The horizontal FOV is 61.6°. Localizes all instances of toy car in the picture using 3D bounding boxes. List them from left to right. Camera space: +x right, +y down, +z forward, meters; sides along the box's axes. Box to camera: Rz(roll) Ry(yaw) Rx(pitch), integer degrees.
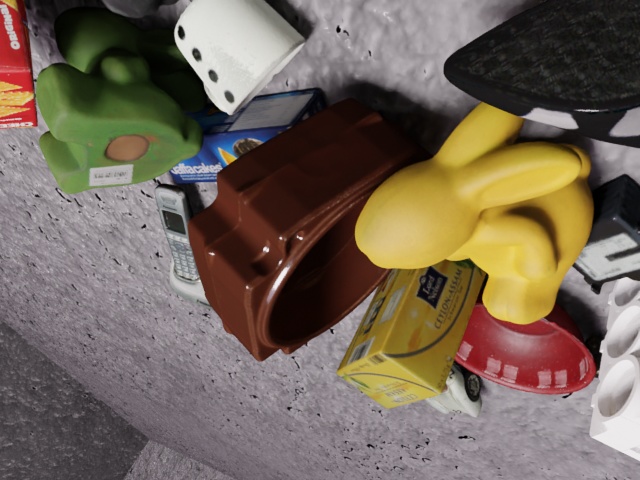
[{"bbox_3d":[0.145,0.169,0.721,0.074,0.056,0.201,-14,127,49],"label":"toy car"}]

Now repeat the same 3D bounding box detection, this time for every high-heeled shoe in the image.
[{"bbox_3d":[0.208,-0.075,0.317,0.249,0.086,0.145,11,166,28],"label":"high-heeled shoe"}]

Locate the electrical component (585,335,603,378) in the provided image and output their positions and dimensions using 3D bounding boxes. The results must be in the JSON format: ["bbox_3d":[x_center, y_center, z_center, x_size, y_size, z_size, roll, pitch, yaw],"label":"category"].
[{"bbox_3d":[0.311,0.110,0.520,0.078,0.045,0.102,10,157,-20],"label":"electrical component"}]

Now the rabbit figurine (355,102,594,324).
[{"bbox_3d":[0.112,-0.017,0.379,0.173,0.122,0.162,-1,141,-26],"label":"rabbit figurine"}]

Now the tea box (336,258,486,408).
[{"bbox_3d":[0.094,0.067,0.518,0.068,0.169,0.098,36,149,-5],"label":"tea box"}]

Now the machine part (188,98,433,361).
[{"bbox_3d":[-0.001,-0.001,0.463,0.087,0.201,0.200,45,154,25],"label":"machine part"}]

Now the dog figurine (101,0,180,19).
[{"bbox_3d":[-0.144,-0.260,0.343,0.109,0.191,0.219,4,173,31],"label":"dog figurine"}]

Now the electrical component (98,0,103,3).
[{"bbox_3d":[-0.182,-0.243,0.462,0.063,0.021,0.094,26,147,7],"label":"electrical component"}]

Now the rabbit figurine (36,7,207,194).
[{"bbox_3d":[-0.178,-0.148,0.482,0.121,0.159,0.170,115,137,-59],"label":"rabbit figurine"}]

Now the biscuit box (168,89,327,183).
[{"bbox_3d":[-0.081,-0.099,0.539,0.203,0.059,0.062,3,139,37],"label":"biscuit box"}]

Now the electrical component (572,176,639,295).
[{"bbox_3d":[0.239,-0.008,0.410,0.075,0.048,0.119,36,147,-8],"label":"electrical component"}]

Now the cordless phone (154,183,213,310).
[{"bbox_3d":[-0.146,0.007,0.723,0.147,0.089,0.184,16,136,23],"label":"cordless phone"}]
